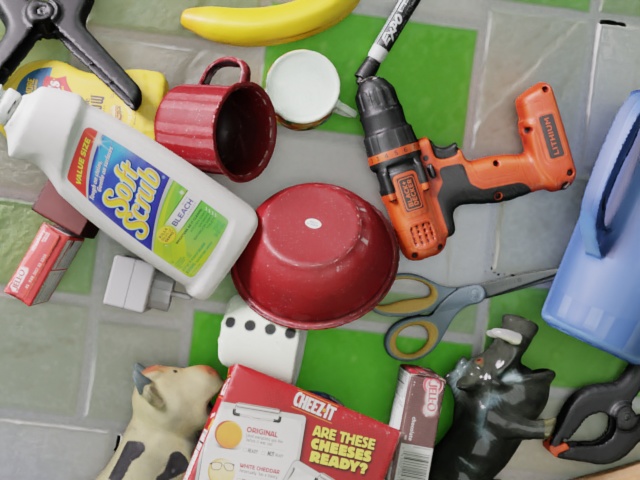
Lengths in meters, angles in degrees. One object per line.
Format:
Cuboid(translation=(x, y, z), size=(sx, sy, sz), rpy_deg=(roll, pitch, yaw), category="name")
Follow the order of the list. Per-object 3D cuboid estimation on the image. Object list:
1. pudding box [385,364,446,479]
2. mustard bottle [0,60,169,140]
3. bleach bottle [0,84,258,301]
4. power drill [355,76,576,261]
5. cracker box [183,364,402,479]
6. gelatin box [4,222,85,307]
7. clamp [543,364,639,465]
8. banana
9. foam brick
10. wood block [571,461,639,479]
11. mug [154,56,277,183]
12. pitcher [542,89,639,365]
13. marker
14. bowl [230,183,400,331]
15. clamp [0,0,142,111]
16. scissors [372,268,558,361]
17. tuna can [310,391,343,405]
Cuboid(translation=(0.088, 0.178, 1.013), size=(0.039, 0.090, 0.113), rpy_deg=(12, 89, -1), category="pudding box")
Cuboid(translation=(-0.244, -0.122, 1.018), size=(0.191, 0.058, 0.096), rpy_deg=(6, 89, -2), category="mustard bottle")
Cuboid(translation=(-0.182, -0.050, 0.941), size=(0.250, 0.068, 0.102), rpy_deg=(32, 99, -23), category="bleach bottle")
Cuboid(translation=(0.140, -0.090, 1.036), size=(0.187, 0.057, 0.184), rpy_deg=(-18, 94, 0), category="power drill")
Cuboid(translation=(-0.044, 0.239, 0.951), size=(0.164, 0.072, 0.213), rpy_deg=(24, 79, -7), category="cracker box")
Cuboid(translation=(-0.258, 0.022, 1.000), size=(0.030, 0.089, 0.073), rpy_deg=(30, 88, -2), category="gelatin box")
Cuboid(translation=(0.306, 0.176, 1.049), size=(0.171, 0.039, 0.120), rpy_deg=(-35, 86, 1), category="clamp")
Cuboid(translation=(-0.034, -0.225, 1.041), size=(0.197, 0.037, 0.070), rpy_deg=(-22, 72, -4), category="banana")
Cuboid(translation=(-0.229, -0.037, 1.008), size=(0.051, 0.078, 0.053), rpy_deg=(30, 88, 0), category="foam brick")
Cuboid(translation=(0.268, 0.278, 1.019), size=(0.206, 0.091, 0.090), rpy_deg=(-15, 90, -2), category="wood block")
Cuboid(translation=(-0.097, -0.115, 0.995), size=(0.082, 0.093, 0.117), rpy_deg=(9, 86, 35), category="mug")
Cuboid(translation=(0.300, -0.014, 1.002), size=(0.149, 0.145, 0.243), rpy_deg=(25, 91, 1), category="pitcher")
Cuboid(translation=(0.070, -0.205, 1.052), size=(0.020, 0.020, 0.121), rpy_deg=(31, 88, -2), category="marker")
Cuboid(translation=(-0.006, 0.001, 0.988), size=(0.162, 0.055, 0.162), rpy_deg=(-2, 55, 3), category="bowl")
Cuboid(translation=(-0.266, -0.199, 0.995), size=(0.164, 0.036, 0.210), rpy_deg=(-12, 70, -10), category="clamp")
Cuboid(translation=(0.145, 0.073, 1.053), size=(0.201, 0.016, 0.096), rpy_deg=(1, 91, -2), category="scissors")
Cuboid(translation=(-0.007, 0.191, 1.036), size=(0.086, 0.034, 0.086), rpy_deg=(0, 89, -3), category="tuna can")
